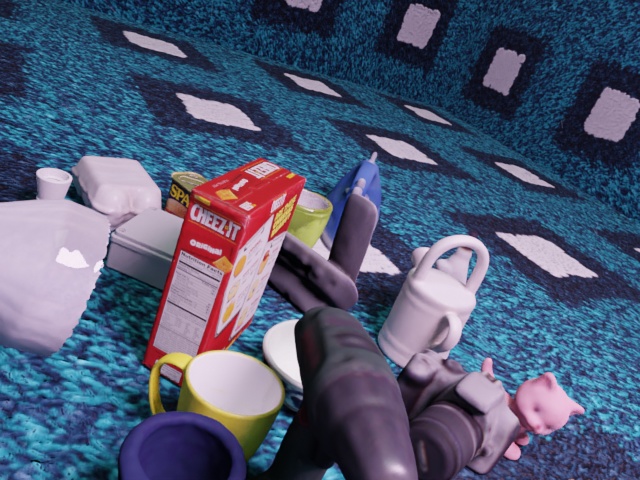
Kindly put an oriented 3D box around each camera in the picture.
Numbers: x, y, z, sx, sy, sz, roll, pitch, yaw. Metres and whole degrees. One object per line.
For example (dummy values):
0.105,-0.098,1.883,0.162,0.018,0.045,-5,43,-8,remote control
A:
0.134,0.192,0.629,0.142,0.101,0.137,35,27,28,camera

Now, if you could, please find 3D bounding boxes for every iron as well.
0.070,-0.082,1.105,0.118,0.141,0.258,23,24,2,iron

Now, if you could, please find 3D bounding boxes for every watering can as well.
0.156,0.073,0.784,0.101,0.194,0.172,4,29,-35,watering can

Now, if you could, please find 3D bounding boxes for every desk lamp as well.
-0.280,0.053,0.427,0.204,0.213,0.117,9,27,-27,desk lamp

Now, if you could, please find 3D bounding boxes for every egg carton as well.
-0.302,-0.071,0.853,0.108,0.069,0.150,-1,32,-41,egg carton

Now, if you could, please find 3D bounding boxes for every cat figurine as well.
0.242,0.195,0.694,0.127,0.118,0.067,34,26,26,cat figurine

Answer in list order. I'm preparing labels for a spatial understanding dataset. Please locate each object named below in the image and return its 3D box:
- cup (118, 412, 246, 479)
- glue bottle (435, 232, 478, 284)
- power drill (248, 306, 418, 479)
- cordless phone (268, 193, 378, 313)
-0.116,0.195,0.415,0.091,0.095,0.118,31,25,20,cup
0.194,0.063,0.865,0.078,0.173,0.037,16,24,-13,glue bottle
0.001,0.164,0.440,0.076,0.208,0.229,15,24,-14,power drill
0.008,0.003,0.817,0.147,0.185,0.094,34,26,26,cordless phone
